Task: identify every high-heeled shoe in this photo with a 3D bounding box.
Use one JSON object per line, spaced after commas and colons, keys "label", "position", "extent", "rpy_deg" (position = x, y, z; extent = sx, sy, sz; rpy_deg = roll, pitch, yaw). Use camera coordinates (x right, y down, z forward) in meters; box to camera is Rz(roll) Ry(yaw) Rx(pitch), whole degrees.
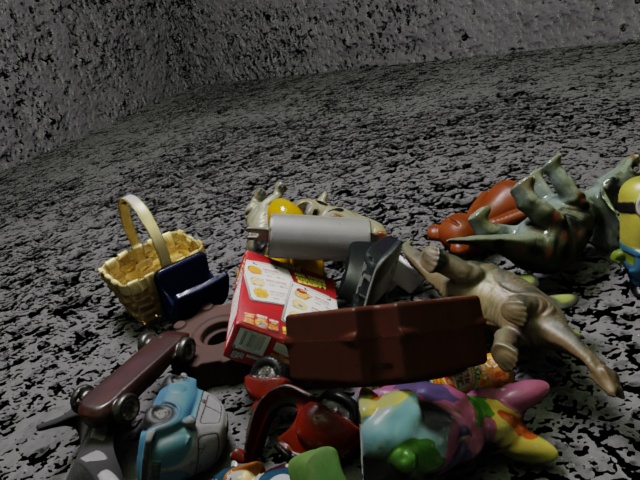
{"label": "high-heeled shoe", "position": [-0.268, 0.289, 0.713], "extent": [0.249, 0.086, 0.145], "rpy_deg": [34, 18, 33]}

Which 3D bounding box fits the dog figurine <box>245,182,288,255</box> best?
{"label": "dog figurine", "position": [-0.134, -0.016, 1.189], "extent": [0.172, 0.121, 0.190], "rpy_deg": [-32, 24, 52]}

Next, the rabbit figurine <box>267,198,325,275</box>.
{"label": "rabbit figurine", "position": [-0.055, 0.009, 1.008], "extent": [0.122, 0.173, 0.163], "rpy_deg": [-20, 23, -22]}

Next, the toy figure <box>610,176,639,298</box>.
{"label": "toy figure", "position": [0.483, -0.007, 0.797], "extent": [0.082, 0.179, 0.089], "rpy_deg": [-20, 26, -19]}

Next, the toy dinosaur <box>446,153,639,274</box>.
{"label": "toy dinosaur", "position": [0.374, -0.018, 0.867], "extent": [0.405, 0.192, 0.131], "rpy_deg": [-33, -10, -26]}

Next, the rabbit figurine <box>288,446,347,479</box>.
{"label": "rabbit figurine", "position": [-0.012, 0.289, 0.502], "extent": [0.159, 0.170, 0.121], "rpy_deg": [44, 53, 10]}

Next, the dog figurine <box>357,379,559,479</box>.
{"label": "dog figurine", "position": [0.149, 0.202, 0.573], "extent": [0.219, 0.108, 0.191], "rpy_deg": [-6, -11, 2]}

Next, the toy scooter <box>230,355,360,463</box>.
{"label": "toy scooter", "position": [-0.038, 0.235, 0.671], "extent": [0.184, 0.075, 0.135], "rpy_deg": [20, 62, 28]}

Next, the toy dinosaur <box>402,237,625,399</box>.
{"label": "toy dinosaur", "position": [0.229, 0.078, 0.773], "extent": [0.198, 0.105, 0.472], "rpy_deg": [9, 18, -34]}

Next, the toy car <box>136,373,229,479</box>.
{"label": "toy car", "position": [-0.171, 0.249, 0.696], "extent": [0.103, 0.109, 0.162], "rpy_deg": [11, 16, -3]}

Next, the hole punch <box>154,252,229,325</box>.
{"label": "hole punch", "position": [-0.224, 0.100, 0.971], "extent": [0.142, 0.115, 0.092], "rpy_deg": [-30, 41, -33]}

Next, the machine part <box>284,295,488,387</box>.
{"label": "machine part", "position": [0.077, 0.118, 0.638], "extent": [0.201, 0.087, 0.201], "rpy_deg": [2, -11, -36]}

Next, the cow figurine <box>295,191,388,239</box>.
{"label": "cow figurine", "position": [0.038, -0.034, 1.085], "extent": [0.195, 0.085, 0.127], "rpy_deg": [20, 18, -1]}

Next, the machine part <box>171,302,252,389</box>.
{"label": "machine part", "position": [-0.161, 0.166, 0.882], "extent": [0.179, 0.056, 0.179], "rpy_deg": [-9, 28, 5]}

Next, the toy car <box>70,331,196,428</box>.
{"label": "toy car", "position": [-0.256, 0.192, 0.763], "extent": [0.089, 0.053, 0.202], "rpy_deg": [-1, 21, 22]}

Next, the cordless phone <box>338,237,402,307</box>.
{"label": "cordless phone", "position": [0.100, 0.093, 0.815], "extent": [0.089, 0.146, 0.184], "rpy_deg": [3, 29, -18]}

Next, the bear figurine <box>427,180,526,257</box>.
{"label": "bear figurine", "position": [0.310, -0.019, 0.997], "extent": [0.196, 0.131, 0.120], "rpy_deg": [-39, 32, -10]}

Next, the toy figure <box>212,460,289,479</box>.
{"label": "toy figure", "position": [-0.060, 0.283, 0.609], "extent": [0.155, 0.057, 0.064], "rpy_deg": [-2, 32, 20]}

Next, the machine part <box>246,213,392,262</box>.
{"label": "machine part", "position": [-0.002, -0.003, 0.902], "extent": [0.243, 0.079, 0.079], "rpy_deg": [3, 27, -5]}
